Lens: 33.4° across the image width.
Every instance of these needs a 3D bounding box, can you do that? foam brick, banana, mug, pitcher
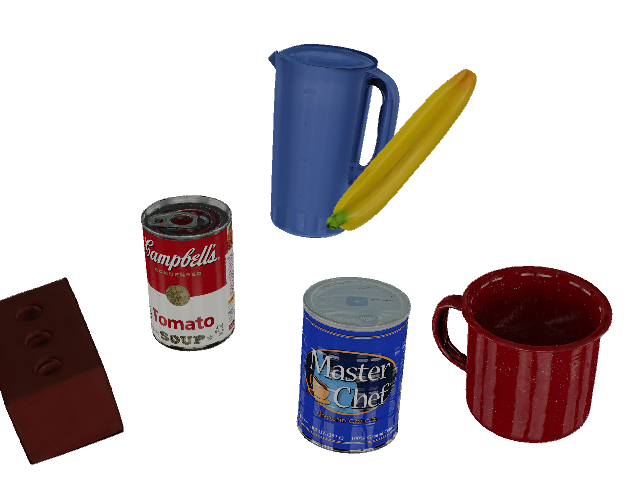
[{"bbox_3d":[-0.145,0.069,0.572,0.053,0.051,0.078,-20,43,-16],"label":"foam brick"},{"bbox_3d":[0.074,-0.074,0.978,0.037,0.197,0.070,42,-11,-5],"label":"banana"},{"bbox_3d":[0.125,0.072,0.691,0.117,0.081,0.093,16,36,27],"label":"mug"},{"bbox_3d":[0.006,-0.129,1.403,0.144,0.243,0.149,-2,23,-18],"label":"pitcher"}]

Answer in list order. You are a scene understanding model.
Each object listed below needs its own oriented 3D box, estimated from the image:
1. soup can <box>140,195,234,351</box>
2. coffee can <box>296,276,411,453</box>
[{"bbox_3d":[-0.101,0.025,0.821,0.068,0.102,0.068,0,29,0],"label":"soup can"},{"bbox_3d":[0.031,0.120,1.040,0.103,0.140,0.103,3,24,-1],"label":"coffee can"}]
